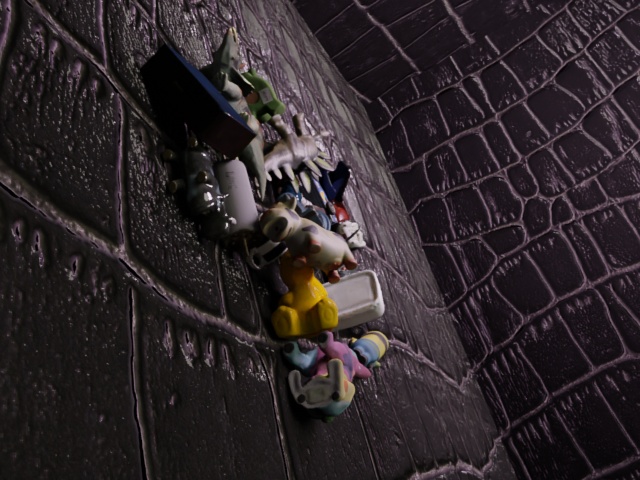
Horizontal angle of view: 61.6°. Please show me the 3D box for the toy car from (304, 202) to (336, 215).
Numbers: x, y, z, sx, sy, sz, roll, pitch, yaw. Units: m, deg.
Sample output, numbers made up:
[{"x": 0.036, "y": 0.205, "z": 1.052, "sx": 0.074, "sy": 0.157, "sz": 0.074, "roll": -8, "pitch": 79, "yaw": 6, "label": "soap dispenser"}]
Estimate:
[{"x": -0.027, "y": -0.064, "z": 1.366, "sx": 0.053, "sy": 0.089, "sz": 0.202, "roll": 64, "pitch": 23, "yaw": -1, "label": "toy car"}]

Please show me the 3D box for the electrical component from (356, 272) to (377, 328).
[{"x": 0.112, "y": 0.149, "z": 1.411, "sx": 0.058, "sy": 0.134, "sz": 0.115, "roll": 17, "pitch": 19, "yaw": 5, "label": "electrical component"}]

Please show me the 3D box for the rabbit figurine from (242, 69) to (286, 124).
[{"x": -0.177, "y": -0.360, "z": 1.415, "sx": 0.159, "sy": 0.121, "sz": 0.170, "roll": 56, "pitch": -1, "yaw": 2, "label": "rabbit figurine"}]

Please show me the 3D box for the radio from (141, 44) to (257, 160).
[{"x": -0.226, "y": -0.258, "z": 1.017, "sx": 0.230, "sy": 0.073, "sz": 0.131, "roll": 50, "pitch": 9, "yaw": 24, "label": "radio"}]

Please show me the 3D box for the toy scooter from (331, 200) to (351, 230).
[{"x": 0.048, "y": -0.082, "z": 1.664, "sx": 0.135, "sy": 0.075, "sz": 0.184, "roll": 65, "pitch": 14, "yaw": 5, "label": "toy scooter"}]

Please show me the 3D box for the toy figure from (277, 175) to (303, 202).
[{"x": -0.082, "y": -0.139, "z": 1.396, "sx": 0.064, "sy": 0.058, "sz": 0.155, "roll": 43, "pitch": 25, "yaw": -39, "label": "toy figure"}]

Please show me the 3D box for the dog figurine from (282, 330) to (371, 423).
[{"x": 0.030, "y": 0.268, "z": 1.039, "sx": 0.219, "sy": 0.108, "sz": 0.192, "roll": 45, "pitch": 23, "yaw": -51, "label": "dog figurine"}]

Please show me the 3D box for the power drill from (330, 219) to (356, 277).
[{"x": 0.032, "y": 0.049, "z": 1.413, "sx": 0.207, "sy": 0.086, "sz": 0.232, "roll": 59, "pitch": 15, "yaw": 1, "label": "power drill"}]

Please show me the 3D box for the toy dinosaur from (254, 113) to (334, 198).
[{"x": -0.072, "y": -0.214, "z": 1.353, "sx": 0.198, "sy": 0.105, "sz": 0.471, "roll": 47, "pitch": 35, "yaw": 4, "label": "toy dinosaur"}]

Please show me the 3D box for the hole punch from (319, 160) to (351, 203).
[{"x": 0.027, "y": -0.180, "z": 1.612, "sx": 0.092, "sy": 0.115, "sz": 0.142, "roll": 7, "pitch": 21, "yaw": -21, "label": "hole punch"}]

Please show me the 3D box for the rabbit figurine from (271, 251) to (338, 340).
[{"x": -0.029, "y": 0.104, "z": 1.060, "sx": 0.162, "sy": 0.122, "sz": 0.173, "roll": 37, "pitch": 36, "yaw": -75, "label": "rabbit figurine"}]

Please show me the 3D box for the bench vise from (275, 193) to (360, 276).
[{"x": -0.011, "y": 0.003, "z": 1.200, "sx": 0.224, "sy": 0.129, "sz": 0.240, "roll": 37, "pitch": -15, "yaw": 37, "label": "bench vise"}]

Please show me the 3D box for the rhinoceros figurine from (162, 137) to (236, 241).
[{"x": -0.209, "y": -0.087, "z": 0.938, "sx": 0.112, "sy": 0.073, "sz": 0.190, "roll": 50, "pitch": 17, "yaw": -67, "label": "rhinoceros figurine"}]

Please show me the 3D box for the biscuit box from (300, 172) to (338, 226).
[{"x": -0.021, "y": -0.128, "z": 1.551, "sx": 0.202, "sy": 0.063, "sz": 0.059, "roll": 66, "pitch": 16, "yaw": 8, "label": "biscuit box"}]

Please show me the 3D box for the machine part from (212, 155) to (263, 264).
[{"x": -0.162, "y": -0.067, "z": 1.020, "sx": 0.079, "sy": 0.079, "sz": 0.243, "roll": 36, "pitch": 32, "yaw": -56, "label": "machine part"}]

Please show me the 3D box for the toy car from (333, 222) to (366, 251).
[{"x": 0.084, "y": -0.010, "z": 1.447, "sx": 0.073, "sy": 0.056, "sz": 0.201, "roll": 68, "pitch": 13, "yaw": 5, "label": "toy car"}]

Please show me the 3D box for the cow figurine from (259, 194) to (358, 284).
[{"x": -0.029, "y": -0.007, "z": 1.009, "sx": 0.194, "sy": 0.085, "sz": 0.127, "roll": 26, "pitch": 29, "yaw": -35, "label": "cow figurine"}]

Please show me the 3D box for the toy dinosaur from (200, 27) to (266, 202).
[{"x": -0.185, "y": -0.262, "z": 1.197, "sx": 0.404, "sy": 0.131, "sz": 0.192, "roll": 71, "pitch": 18, "yaw": 4, "label": "toy dinosaur"}]

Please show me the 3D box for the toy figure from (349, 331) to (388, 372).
[{"x": 0.115, "y": 0.272, "z": 1.302, "sx": 0.180, "sy": 0.089, "sz": 0.082, "roll": 5, "pitch": 68, "yaw": -73, "label": "toy figure"}]
